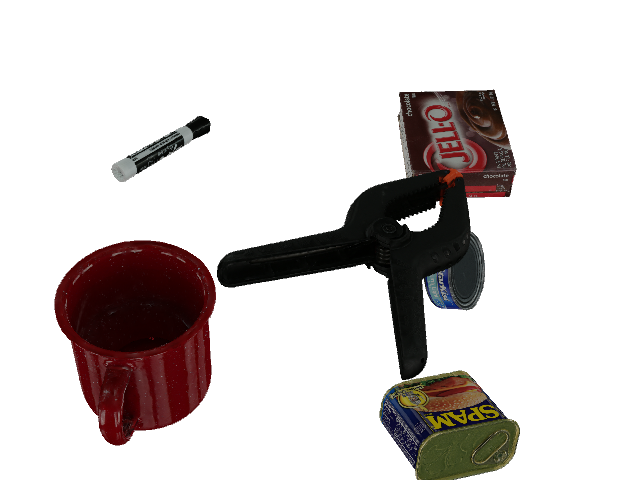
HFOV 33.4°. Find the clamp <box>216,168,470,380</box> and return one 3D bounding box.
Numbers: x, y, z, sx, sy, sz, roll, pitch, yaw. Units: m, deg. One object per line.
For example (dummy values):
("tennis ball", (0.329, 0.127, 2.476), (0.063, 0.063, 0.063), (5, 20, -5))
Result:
("clamp", (0.053, 0.012, 0.768), (0.165, 0.036, 0.209), (32, 47, 29))

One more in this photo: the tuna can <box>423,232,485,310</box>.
("tuna can", (0.145, 0.032, 1.155), (0.034, 0.086, 0.086), (0, 0, 34))

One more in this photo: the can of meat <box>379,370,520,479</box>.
("can of meat", (0.115, 0.167, 0.970), (0.102, 0.057, 0.084), (-7, 31, -22))

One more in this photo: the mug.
("mug", (-0.109, 0.069, 0.637), (0.093, 0.081, 0.117), (4, 45, 2))

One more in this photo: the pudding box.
("pudding box", (0.118, -0.086, 0.950), (0.090, 0.039, 0.113), (-1, 44, -4))

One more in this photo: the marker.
("marker", (-0.150, -0.090, 1.023), (0.020, 0.020, 0.120), (0, 28, 44))
